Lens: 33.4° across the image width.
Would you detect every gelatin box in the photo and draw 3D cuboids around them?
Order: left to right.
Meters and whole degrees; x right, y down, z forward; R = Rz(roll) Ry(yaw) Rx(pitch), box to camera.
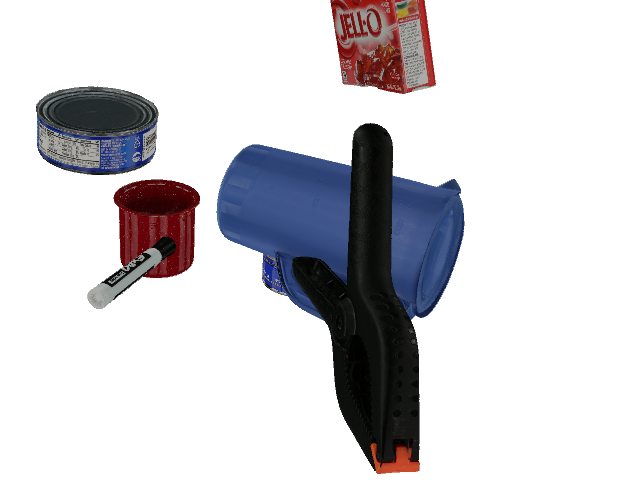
[{"bbox_3d":[0.041,-0.144,0.744,0.030,0.073,0.089,-18,20,-24],"label":"gelatin box"}]

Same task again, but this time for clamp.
[{"bbox_3d":[0.029,0.042,0.674,0.036,0.210,0.165,0,-41,-19],"label":"clamp"}]

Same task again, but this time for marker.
[{"bbox_3d":[-0.169,0.027,0.973,0.020,0.020,0.121,0,24,29],"label":"marker"}]

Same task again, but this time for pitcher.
[{"bbox_3d":[0.015,-0.009,1.096,0.243,0.145,0.149,18,24,20],"label":"pitcher"}]

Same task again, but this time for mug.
[{"bbox_3d":[-0.186,-0.017,1.179,0.093,0.081,0.117,-13,32,-30],"label":"mug"}]

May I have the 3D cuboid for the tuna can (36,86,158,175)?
[{"bbox_3d":[-0.160,-0.079,0.767,0.086,0.034,0.086,6,28,-3],"label":"tuna can"}]

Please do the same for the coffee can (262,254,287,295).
[{"bbox_3d":[-0.021,-0.014,1.327,0.103,0.140,0.103,2,26,-1],"label":"coffee can"}]
